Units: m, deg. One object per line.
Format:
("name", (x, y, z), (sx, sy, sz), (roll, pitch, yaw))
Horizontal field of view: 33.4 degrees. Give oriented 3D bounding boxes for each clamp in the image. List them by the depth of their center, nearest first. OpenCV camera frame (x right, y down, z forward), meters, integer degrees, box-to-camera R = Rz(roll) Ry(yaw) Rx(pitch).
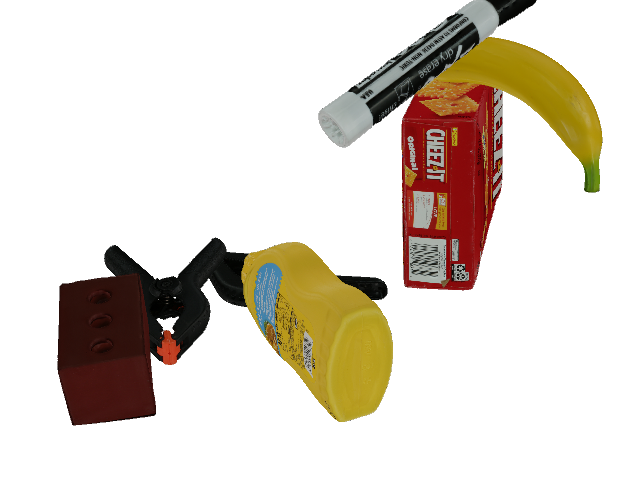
("clamp", (-0.156, 0.051, 1.017), (0.120, 0.039, 0.171), (-4, 33, 4))
("clamp", (-0.052, 0.059, 1.190), (0.210, 0.036, 0.164), (16, 30, 25))

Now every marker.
("marker", (0.050, -0.081, 0.461), (0.121, 0.020, 0.020), (-39, 14, -18))

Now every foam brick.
("foam brick", (-0.132, 0.067, 0.661), (0.053, 0.051, 0.078), (-8, 40, -8))

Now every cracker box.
("cracker box", (0.128, -0.074, 1.002), (0.072, 0.164, 0.213), (4, 27, 15))

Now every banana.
("banana", (0.148, -0.115, 0.812), (0.037, 0.070, 0.198), (2, 32, -43))

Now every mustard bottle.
("mustard bottle", (-0.014, 0.055, 0.845), (0.058, 0.096, 0.192), (-14, 30, -24))
